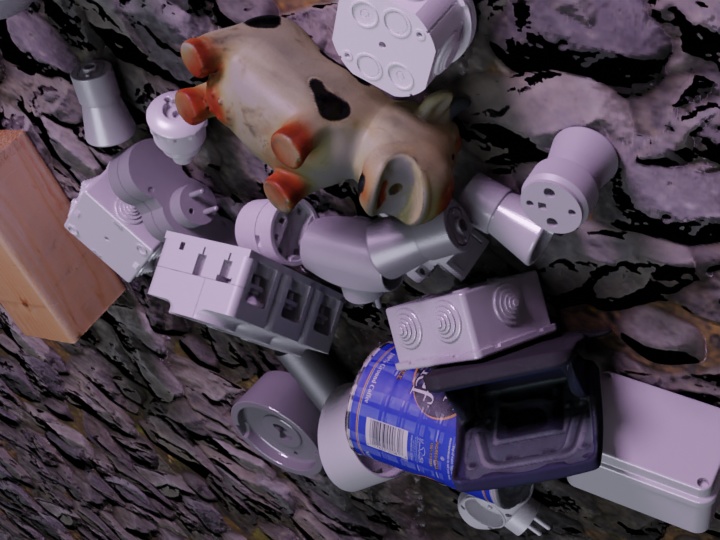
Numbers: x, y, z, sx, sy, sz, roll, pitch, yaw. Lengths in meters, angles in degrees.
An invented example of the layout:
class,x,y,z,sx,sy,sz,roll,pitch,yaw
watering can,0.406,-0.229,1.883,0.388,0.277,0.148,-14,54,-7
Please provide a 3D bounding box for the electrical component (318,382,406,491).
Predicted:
class,x,y,z,sx,sy,sz,roll,pitch,yaw
electrical component,0.006,0.150,0.985,0.064,0.099,0.099,-22,115,45

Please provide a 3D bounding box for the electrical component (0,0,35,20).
class,x,y,z,sx,sy,sz,roll,pitch,yaw
electrical component,-0.277,-0.235,0.785,0.108,0.108,0.060,46,151,-11

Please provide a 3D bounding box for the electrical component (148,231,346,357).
class,x,y,z,sx,sy,sz,roll,pitch,yaw
electrical component,-0.092,0.025,0.893,0.089,0.061,0.150,13,171,32

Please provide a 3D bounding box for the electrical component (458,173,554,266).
class,x,y,z,sx,sy,sz,roll,pitch,yaw
electrical component,0.098,-0.038,0.732,0.065,0.044,0.044,31,146,17

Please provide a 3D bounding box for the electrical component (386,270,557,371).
class,x,y,z,sx,sy,sz,roll,pitch,yaw
electrical component,0.079,0.036,0.785,0.100,0.100,0.048,-15,90,50

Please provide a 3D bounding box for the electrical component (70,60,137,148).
class,x,y,z,sx,sy,sz,roll,pitch,yaw
electrical component,-0.216,-0.141,0.895,0.044,0.044,0.065,16,136,28

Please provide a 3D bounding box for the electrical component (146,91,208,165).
class,x,y,z,sx,sy,sz,roll,pitch,yaw
electrical component,-0.145,-0.109,0.865,0.048,0.048,0.062,29,152,13

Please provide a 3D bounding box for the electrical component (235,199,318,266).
class,x,y,z,sx,sy,sz,roll,pitch,yaw
electrical component,-0.068,-0.032,0.877,0.047,0.055,0.055,5,134,43

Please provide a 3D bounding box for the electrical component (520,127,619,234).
class,x,y,z,sx,sy,sz,roll,pitch,yaw
electrical component,0.130,-0.056,0.668,0.045,0.055,0.045,24,144,19

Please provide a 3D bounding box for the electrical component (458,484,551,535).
class,x,y,z,sx,sy,sz,roll,pitch,yaw
electrical component,0.138,0.217,0.988,0.079,0.044,0.077,36,146,3

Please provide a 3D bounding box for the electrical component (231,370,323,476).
class,x,y,z,sx,sy,sz,roll,pitch,yaw
electrical component,-0.068,0.148,1.080,0.108,0.060,0.108,24,144,19

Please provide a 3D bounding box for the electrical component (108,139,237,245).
class,x,y,z,sx,sy,sz,roll,pitch,yaw
electrical component,-0.148,-0.054,0.923,0.074,0.052,0.138,-12,123,49

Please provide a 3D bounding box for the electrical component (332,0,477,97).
class,x,y,z,sx,sy,sz,roll,pitch,yaw
electrical component,0.026,-0.150,0.655,0.080,0.051,0.080,24,144,19

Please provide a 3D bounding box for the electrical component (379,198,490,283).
class,x,y,z,sx,sy,sz,roll,pitch,yaw
electrical component,0.048,-0.026,0.788,0.081,0.042,0.064,40,145,-2

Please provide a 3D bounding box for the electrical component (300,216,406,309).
class,x,y,z,sx,sy,sz,roll,pitch,yaw
electrical component,0.000,0.000,0.860,0.077,0.044,0.079,14,140,30

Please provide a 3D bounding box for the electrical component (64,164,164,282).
class,x,y,z,sx,sy,sz,roll,pitch,yaw
electrical component,-0.223,-0.043,1.006,0.100,0.048,0.100,42,146,-6

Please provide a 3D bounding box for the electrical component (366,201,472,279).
class,x,y,z,sx,sy,sz,roll,pitch,yaw
electrical component,0.042,-0.022,0.727,0.065,0.044,0.044,-16,120,35

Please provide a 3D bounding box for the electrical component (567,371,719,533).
class,x,y,z,sx,sy,sz,roll,pitch,yaw
electrical component,0.214,0.131,0.791,0.113,0.078,0.057,18,144,27
